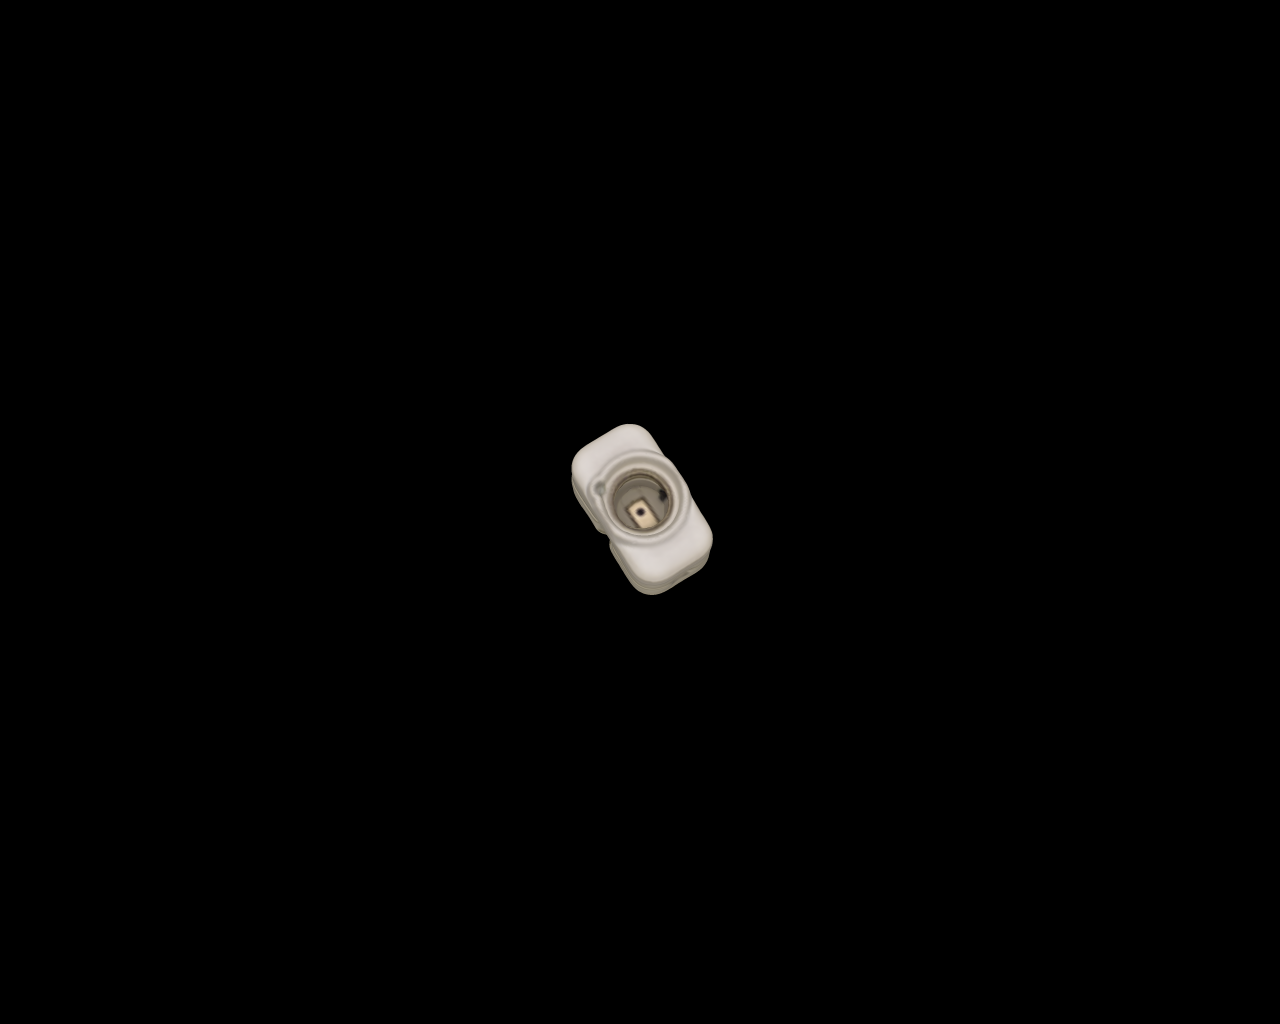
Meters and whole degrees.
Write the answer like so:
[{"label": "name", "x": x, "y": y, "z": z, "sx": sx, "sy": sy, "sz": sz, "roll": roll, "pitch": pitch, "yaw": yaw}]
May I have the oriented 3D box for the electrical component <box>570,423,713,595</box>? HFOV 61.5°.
[{"label": "electrical component", "x": 0.001, "y": -0.003, "z": 0.650, "sx": 0.054, "sy": 0.095, "sz": 0.059, "roll": -31, "pitch": -11, "yaw": -7}]
